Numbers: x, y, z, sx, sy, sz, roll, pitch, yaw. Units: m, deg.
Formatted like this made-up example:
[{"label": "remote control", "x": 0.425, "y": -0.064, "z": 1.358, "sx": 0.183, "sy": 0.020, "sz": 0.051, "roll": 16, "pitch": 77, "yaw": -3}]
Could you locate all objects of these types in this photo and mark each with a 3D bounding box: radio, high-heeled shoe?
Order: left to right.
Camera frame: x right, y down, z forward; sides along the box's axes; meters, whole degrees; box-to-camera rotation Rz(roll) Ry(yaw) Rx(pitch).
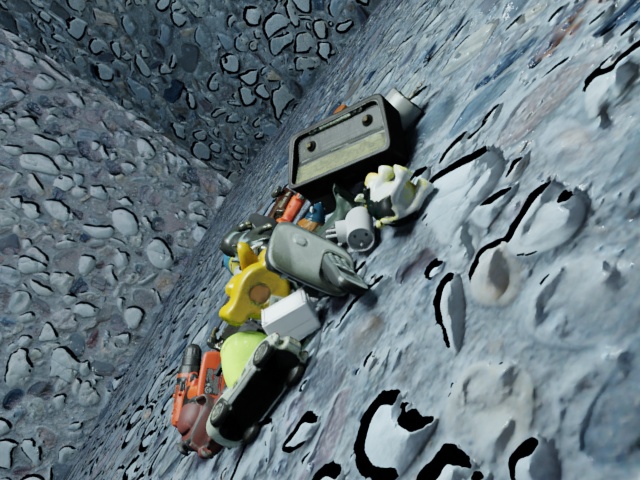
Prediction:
[{"label": "high-heeled shoe", "x": -0.145, "y": 0.005, "z": 1.298, "sx": 0.249, "sy": 0.145, "sz": 0.086, "roll": -22, "pitch": 36, "yaw": 61}, {"label": "radio", "x": 0.047, "y": -0.174, "z": 1.022, "sx": 0.230, "sy": 0.073, "sz": 0.131, "roll": -18, "pitch": 62, "yaw": 31}]

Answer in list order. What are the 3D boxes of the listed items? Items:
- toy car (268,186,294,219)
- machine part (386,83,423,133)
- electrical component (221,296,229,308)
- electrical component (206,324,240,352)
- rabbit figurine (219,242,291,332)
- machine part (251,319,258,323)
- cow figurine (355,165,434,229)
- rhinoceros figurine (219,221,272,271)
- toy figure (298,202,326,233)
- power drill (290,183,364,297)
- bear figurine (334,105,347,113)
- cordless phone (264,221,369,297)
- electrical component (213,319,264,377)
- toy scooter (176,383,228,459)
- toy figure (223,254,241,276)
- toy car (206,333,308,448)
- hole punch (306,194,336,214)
[{"label": "toy car", "x": -0.112, "y": -0.064, "z": 1.448, "sx": 0.053, "sy": 0.089, "sz": 0.202, "roll": -36, "pitch": 23, "yaw": 55}, {"label": "machine part", "x": 0.123, "y": -0.215, "z": 1.079, "sx": 0.243, "sy": 0.079, "sz": 0.079, "roll": -51, "pitch": 16, "yaw": 17}, {"label": "electrical component", "x": -0.181, "y": 0.136, "z": 1.301, "sx": 0.134, "sy": 0.058, "sz": 0.115, "roll": -33, "pitch": 29, "yaw": 56}, {"label": "electrical component", "x": -0.179, "y": 0.178, "z": 1.066, "sx": 0.102, "sy": 0.045, "sz": 0.078, "roll": -57, "pitch": -9, "yaw": -25}, {"label": "rabbit figurine", "x": -0.125, "y": 0.085, "z": 0.983, "sx": 0.173, "sy": 0.122, "sz": 0.162, "roll": 156, "pitch": 116, "yaw": -73}, {"label": "machine part", "x": -0.179, "y": 0.225, "z": 1.147, "sx": 0.139, "sy": 0.039, "sz": 0.084, "roll": -46, "pitch": 23, "yaw": 25}, {"label": "cow figurine", "x": 0.104, "y": -0.063, "z": 0.846, "sx": 0.098, "sy": 0.068, "sz": 0.167, "roll": -62, "pitch": 15, "yaw": -2}, {"label": "rhinoceros figurine", "x": -0.144, "y": 0.015, "z": 1.122, "sx": 0.112, "sy": 0.073, "sz": 0.191, "roll": -24, "pitch": 23, "yaw": -33}, {"label": "toy figure", "x": -0.034, "y": -0.011, "z": 1.162, "sx": 0.154, "sy": 0.058, "sz": 0.064, "roll": -51, "pitch": 11, "yaw": 12}, {"label": "power drill", "x": -0.002, "y": -0.003, "z": 1.011, "sx": 0.207, "sy": 0.086, "sz": 0.232, "roll": -48, "pitch": 18, "yaw": 11}, {"label": "bear figurine", "x": 0.039, "y": -0.219, "z": 1.248, "sx": 0.120, "sy": 0.132, "sz": 0.196, "roll": -62, "pitch": 22, "yaw": -9}, {"label": "cordless phone", "x": -0.007, "y": 0.041, "z": 0.805, "sx": 0.088, "sy": 0.146, "sz": 0.184, "roll": -63, "pitch": 13, "yaw": 2}, {"label": "electrical component", "x": -0.152, "y": 0.213, "z": 1.024, "sx": 0.119, "sy": 0.048, "sz": 0.074, "roll": -60, "pitch": -9, "yaw": -21}, {"label": "toy scooter", "x": -0.201, "y": 0.327, "z": 0.938, "sx": 0.184, "sy": 0.075, "sz": 0.135, "roll": -37, "pitch": 24, "yaw": 37}, {"label": "toy figure", "x": -0.170, "y": 0.053, "z": 1.239, "sx": 0.089, "sy": 0.082, "sz": 0.180, "roll": -42, "pitch": 33, "yaw": -4}, {"label": "toy car", "x": -0.097, "y": 0.229, "z": 0.820, "sx": 0.201, "sy": 0.073, "sz": 0.056, "roll": -54, "pitch": 16, "yaw": 6}, {"label": "hole punch", "x": 0.011, "y": -0.131, "z": 1.186, "sx": 0.092, "sy": 0.115, "sz": 0.142, "roll": -52, "pitch": 14, "yaw": -18}]
